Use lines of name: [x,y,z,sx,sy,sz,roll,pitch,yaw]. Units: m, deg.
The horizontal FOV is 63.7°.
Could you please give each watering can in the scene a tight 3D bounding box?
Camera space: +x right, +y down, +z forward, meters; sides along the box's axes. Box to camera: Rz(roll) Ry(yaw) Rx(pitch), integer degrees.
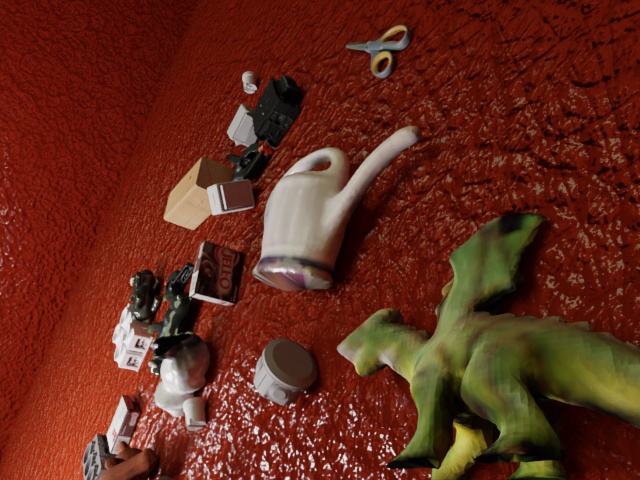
watering can: [0.002,-0.037,0.741,0.345,0.103,0.227,-11,62,55]

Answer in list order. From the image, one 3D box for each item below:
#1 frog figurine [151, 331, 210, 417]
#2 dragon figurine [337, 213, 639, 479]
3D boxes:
frog figurine: [-0.268,0.269,1.012,0.137,0.124,0.158,2,109,51]
dragon figurine: [0.153,0.073,0.437,0.404,0.121,0.249,-33,37,43]
